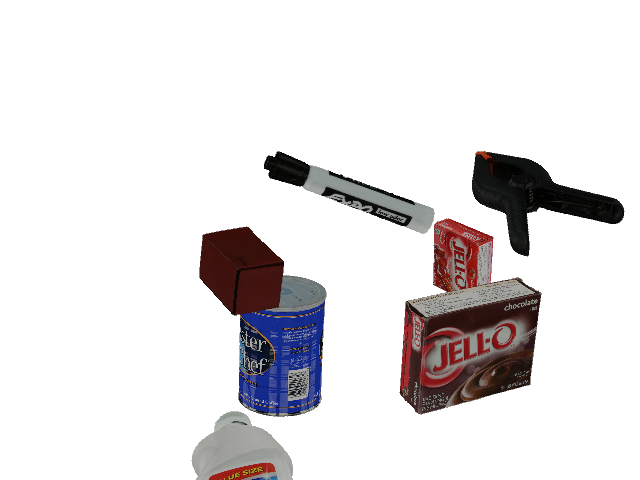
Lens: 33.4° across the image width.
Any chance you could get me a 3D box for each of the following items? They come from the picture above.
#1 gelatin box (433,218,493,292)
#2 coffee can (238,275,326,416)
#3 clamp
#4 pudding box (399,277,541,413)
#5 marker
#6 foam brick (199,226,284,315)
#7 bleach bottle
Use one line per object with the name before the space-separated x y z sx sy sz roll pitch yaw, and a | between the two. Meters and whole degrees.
gelatin box | 0.172 0.026 1.296 0.030 0.089 0.073 -23 34 -34
coffee can | -0.047 0.124 1.276 0.103 0.140 0.103 2 19 -1
clamp | 0.213 -0.045 1.053 0.120 0.039 0.171 -9 34 -15
pudding box | 0.122 0.085 0.875 0.113 0.090 0.039 -12 30 -25
marker | 0.019 -0.032 0.714 0.121 0.020 0.020 20 -6 -16
foam brick | -0.078 0.029 1.036 0.052 0.051 0.078 -9 31 -29
bleach bottle | -0.062 0.212 0.756 0.102 0.068 0.251 -6 30 -6
